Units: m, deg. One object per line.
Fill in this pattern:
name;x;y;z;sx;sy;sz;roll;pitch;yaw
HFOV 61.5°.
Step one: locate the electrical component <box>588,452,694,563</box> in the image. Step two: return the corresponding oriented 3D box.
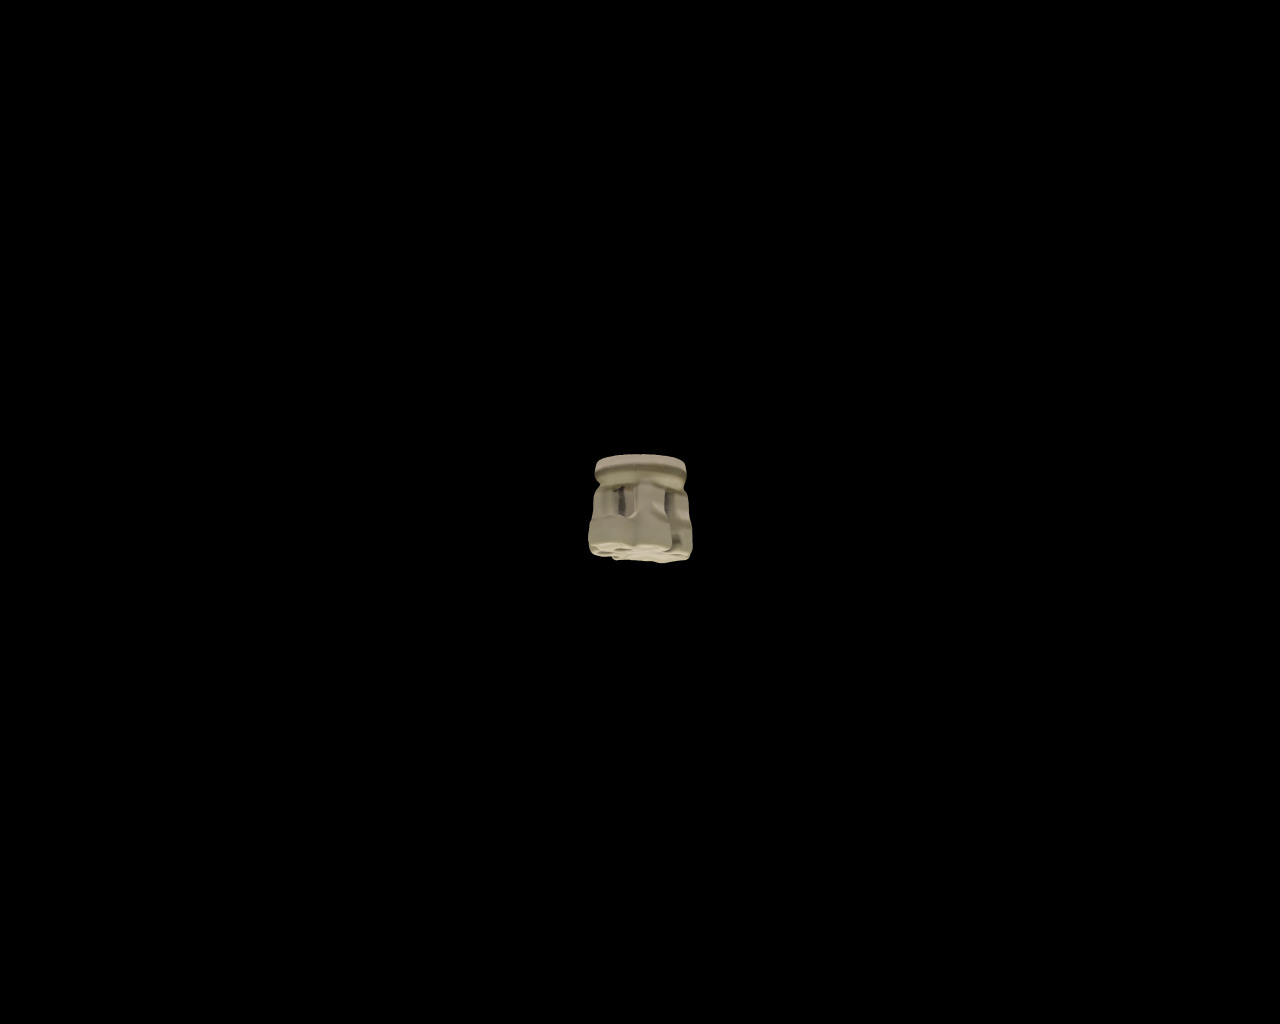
electrical component;0.001;-0.003;0.650;0.058;0.057;0.078;-8;-14;35
